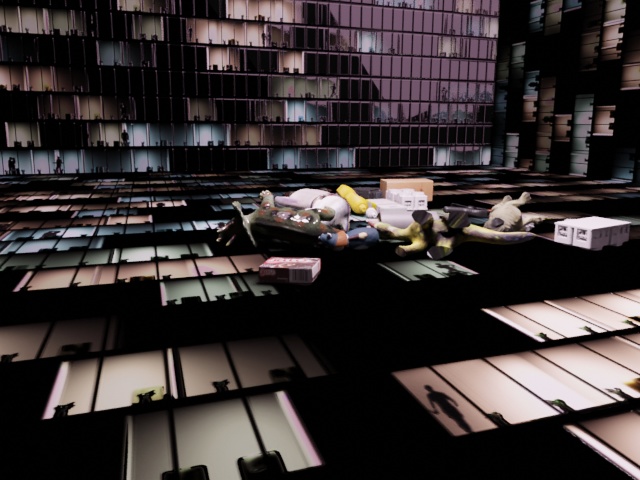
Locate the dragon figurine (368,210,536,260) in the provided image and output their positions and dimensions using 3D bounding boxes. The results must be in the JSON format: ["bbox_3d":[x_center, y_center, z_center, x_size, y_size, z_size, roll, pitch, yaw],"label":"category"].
[{"bbox_3d":[0.323,-0.019,1.330,0.410,0.122,0.243,5,5,14],"label":"dragon figurine"}]

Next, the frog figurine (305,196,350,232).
[{"bbox_3d":[0.005,-0.077,1.531,0.159,0.120,0.140,9,28,-16],"label":"frog figurine"}]

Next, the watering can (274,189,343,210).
[{"bbox_3d":[0.016,-0.114,1.743,0.347,0.103,0.225,3,9,-38],"label":"watering can"}]
